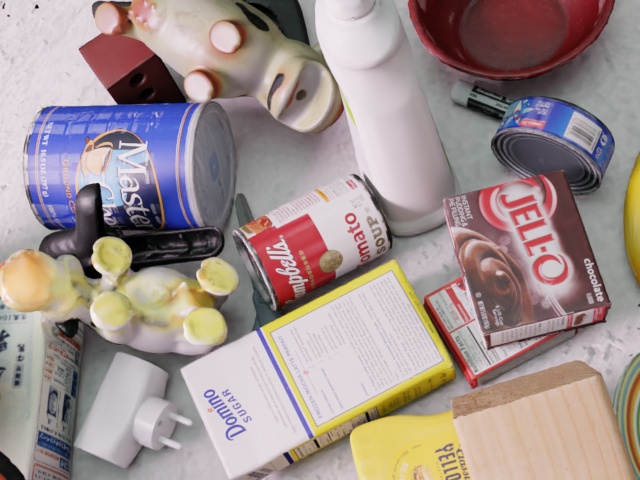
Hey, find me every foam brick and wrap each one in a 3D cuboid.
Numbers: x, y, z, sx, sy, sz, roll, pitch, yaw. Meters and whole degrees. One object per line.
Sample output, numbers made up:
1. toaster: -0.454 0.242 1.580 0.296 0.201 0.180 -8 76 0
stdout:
1. foam brick: -0.157 -0.139 0.901 0.053 0.078 0.051 -35 63 -3

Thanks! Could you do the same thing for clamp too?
1. clamp: -0.090 -0.196 0.930 0.164 0.036 0.210 -40 67 -6
2. clamp: -0.170 0.003 0.814 0.172 0.120 0.039 -20 51 36

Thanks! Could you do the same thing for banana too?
1. banana: 0.268 -0.055 0.785 0.070 0.037 0.197 31 77 24

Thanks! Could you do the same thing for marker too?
1. marker: 0.160 -0.097 0.839 0.121 0.020 0.020 25 75 22

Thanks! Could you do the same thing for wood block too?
1. wood block: 0.152 0.186 0.642 0.090 0.091 0.206 -18 87 5

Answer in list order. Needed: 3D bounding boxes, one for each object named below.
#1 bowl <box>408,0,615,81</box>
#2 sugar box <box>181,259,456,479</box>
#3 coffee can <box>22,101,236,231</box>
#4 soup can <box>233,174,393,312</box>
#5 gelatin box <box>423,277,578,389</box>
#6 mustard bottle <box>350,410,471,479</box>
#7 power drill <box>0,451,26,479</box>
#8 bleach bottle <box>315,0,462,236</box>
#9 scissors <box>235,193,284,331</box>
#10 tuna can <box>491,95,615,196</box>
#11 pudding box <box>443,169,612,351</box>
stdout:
1. bowl: 0.154 -0.186 0.858 0.162 0.055 0.162 -5 67 12
2. sugar box: -0.001 0.096 0.766 0.176 0.048 0.093 -27 65 -1
3. coffee can: -0.149 -0.058 0.850 0.140 0.102 0.103 1 68 14
4. soup can: -0.005 0.001 0.802 0.102 0.068 0.068 -27 64 -11
5. gelatin box: 0.130 0.055 0.776 0.089 0.030 0.073 -28 64 -2
6. mustard bottle: 0.123 0.148 0.723 0.191 0.058 0.096 -18 71 5
7. power drill: -0.253 0.163 0.669 0.184 0.057 0.187 -42 100 -39
8. bleach bottle: 0.044 -0.097 0.738 0.068 0.250 0.102 -24 64 2
9. scissors: -0.056 0.061 0.825 0.096 0.016 0.202 -31 64 -4
10. tuna can: 0.172 -0.070 0.788 0.086 0.086 0.033 21 72 20
11. pudding box: 0.143 0.013 0.751 0.090 0.039 0.113 -14 64 4
